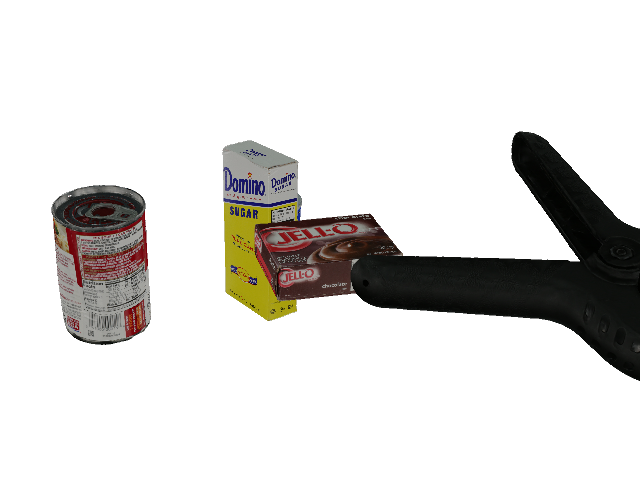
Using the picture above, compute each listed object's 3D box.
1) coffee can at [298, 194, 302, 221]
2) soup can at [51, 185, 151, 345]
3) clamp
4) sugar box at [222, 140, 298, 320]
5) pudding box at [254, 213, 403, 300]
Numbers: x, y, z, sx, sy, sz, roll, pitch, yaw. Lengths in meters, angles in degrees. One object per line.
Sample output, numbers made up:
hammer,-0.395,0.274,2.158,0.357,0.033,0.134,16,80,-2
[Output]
coffee can,-0.081,0.004,1.516,0.103,0.140,0.103,3,24,-2
soup can,-0.163,0.019,0.802,0.068,0.102,0.068,1,29,-1
clamp,0.130,0.022,0.509,0.164,0.036,0.210,-32,48,-33
sugar box,-0.066,-0.011,1.155,0.048,0.176,0.093,-18,28,-33
pudding box,0.005,0.013,0.936,0.113,0.039,0.090,-4,26,-15
